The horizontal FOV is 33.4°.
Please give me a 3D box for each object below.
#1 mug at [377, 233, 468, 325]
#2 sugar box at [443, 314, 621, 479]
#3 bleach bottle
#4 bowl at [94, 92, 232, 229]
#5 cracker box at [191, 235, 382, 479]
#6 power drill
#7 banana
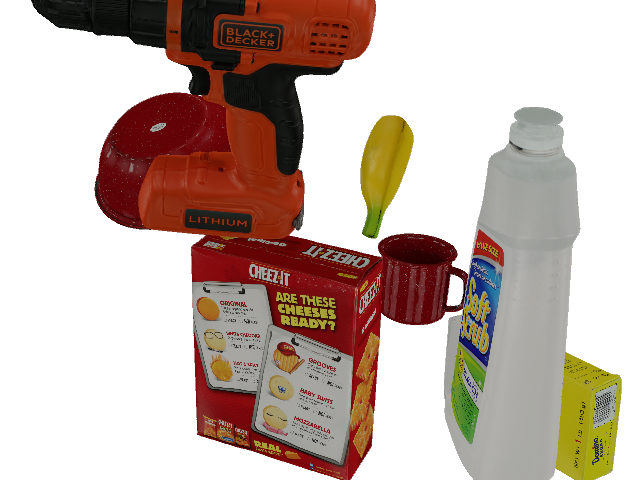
[{"bbox_3d":[0.122,0.050,1.252,0.117,0.081,0.093,14,25,22],"label":"mug"},{"bbox_3d":[0.184,0.135,0.955,0.048,0.093,0.176,-13,23,-36],"label":"sugar box"},{"bbox_3d":[0.125,0.033,0.685,0.068,0.251,0.102,-3,29,-6],"label":"bleach bottle"},{"bbox_3d":[-0.139,-0.085,0.971,0.162,0.162,0.055,0,-43,19],"label":"bowl"},{"bbox_3d":[-0.031,0.102,0.991,0.164,0.214,0.072,13,30,20],"label":"cracker box"},{"bbox_3d":[-0.070,-0.082,0.622,0.184,0.057,0.188,6,-40,-4],"label":"power drill"},{"bbox_3d":[0.053,-0.071,0.894,0.037,0.070,0.197,25,25,-2],"label":"banana"}]
